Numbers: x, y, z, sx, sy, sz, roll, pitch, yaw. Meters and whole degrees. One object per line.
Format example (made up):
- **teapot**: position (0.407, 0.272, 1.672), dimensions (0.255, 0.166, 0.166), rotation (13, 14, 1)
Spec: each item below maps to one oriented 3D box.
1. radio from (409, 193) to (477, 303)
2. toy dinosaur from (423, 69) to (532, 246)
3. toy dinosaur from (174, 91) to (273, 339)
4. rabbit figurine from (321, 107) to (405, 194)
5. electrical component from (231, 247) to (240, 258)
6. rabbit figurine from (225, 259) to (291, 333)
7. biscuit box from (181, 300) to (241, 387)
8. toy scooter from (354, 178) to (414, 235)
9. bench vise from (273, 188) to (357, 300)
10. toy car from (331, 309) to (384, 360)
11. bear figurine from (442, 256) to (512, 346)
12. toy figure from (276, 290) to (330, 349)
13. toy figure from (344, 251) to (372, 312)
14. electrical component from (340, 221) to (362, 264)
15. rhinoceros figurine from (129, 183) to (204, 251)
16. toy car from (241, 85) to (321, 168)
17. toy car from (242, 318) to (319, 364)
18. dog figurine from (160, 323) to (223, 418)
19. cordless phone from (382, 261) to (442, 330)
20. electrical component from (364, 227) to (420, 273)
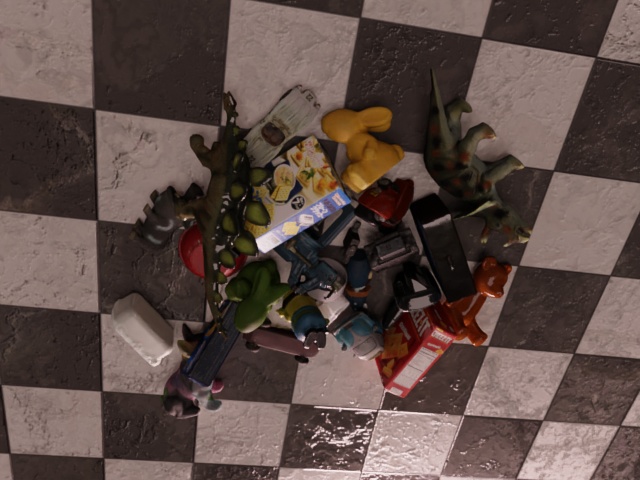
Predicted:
- **radio**: position (0.275, 0.016, 1.213), dimensions (0.073, 0.131, 0.229), rotation (-21, 117, 6)
- **toy dinosaur**: position (0.300, -0.157, 1.142), dimensions (0.404, 0.131, 0.192), rotation (42, 106, -16)
- **toy dinosaur**: position (-0.192, -0.051, 1.056), dimensions (0.105, 0.199, 0.470), rotation (-2, 103, -46)
- **rabbit figurine**: position (0.082, -0.202, 1.092), dimensions (0.162, 0.122, 0.173), rotation (-43, 87, 5)
- **electrical component**: position (-0.171, -0.016, 1.167), dimensions (0.048, 0.119, 0.074), rotation (-40, 111, 21)
- **rabbit figurine**: position (-0.135, 0.132, 1.205), dimensions (0.121, 0.170, 0.159), rotation (36, 121, -20)
- **biscuit box**: position (-0.245, 0.241, 1.267), dimensions (0.062, 0.059, 0.202), rotation (37, 71, -21)
- **toy scooter**: position (0.150, -0.085, 1.162), dimensions (0.135, 0.075, 0.183), rotation (-59, 149, 4)
- **bench vise**: position (0.000, -0.003, 1.166), dimensions (0.224, 0.129, 0.240), rotation (44, 98, 14)
- **toy car**: position (0.106, 0.242, 1.308), dimensions (0.109, 0.103, 0.161), rotation (-33, 148, 10)
- **bear figurine**: position (0.391, 0.143, 1.295), dimensions (0.120, 0.132, 0.196), rotation (24, 119, -39)
- **toy figure**: position (-0.032, 0.176, 1.243), dimensions (0.082, 0.180, 0.089), rotation (36, 96, -31)
- **toy figure**: position (0.093, 0.102, 1.284), dimensions (0.058, 0.064, 0.154), rotation (-26, 130, -34)
- **electrical component**: position (0.073, 0.004, 1.228), dimensions (0.021, 0.063, 0.094), rotation (20, 113, -14)
- **rhinoceros figurine**: position (-0.329, -0.050, 1.162), dimensions (0.112, 0.073, 0.190), rotation (37, 109, -19)
- **toy car**: position (-0.087, -0.229, 1.099), dimensions (0.202, 0.056, 0.073), rotation (-41, 113, 16)
- **toy car**: position (-0.094, 0.248, 1.347), dimensions (0.202, 0.053, 0.089), rotation (18, 110, -18)
- **dog figurine**: position (-0.329, 0.321, 1.339), dimensions (0.192, 0.108, 0.219), rotation (-14, 113, 5)
- **cordless phone**: position (0.198, 0.153, 1.267), dimensions (0.089, 0.147, 0.184), rotation (27, 110, -10)
- **electrical component**: position (0.162, 0.024, 1.208), dimensions (0.115, 0.134, 0.058), rotation (-25, 75, 8)
